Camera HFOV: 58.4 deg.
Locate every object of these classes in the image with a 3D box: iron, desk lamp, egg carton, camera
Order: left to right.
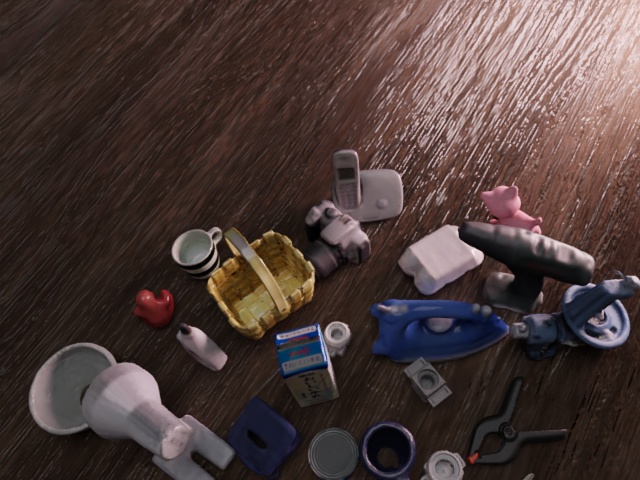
[{"bbox_3d":[-0.261,0.310,0.938,0.202,0.214,0.118,27,67,21],"label":"desk lamp"},{"bbox_3d":[0.011,0.004,1.148,0.137,0.101,0.143,-41,64,-16],"label":"camera"},{"bbox_3d":[0.235,0.038,1.120,0.150,0.069,0.107,-31,61,-11],"label":"egg carton"},{"bbox_3d":[0.218,0.142,1.020,0.258,0.141,0.118,-4,60,5],"label":"iron"}]

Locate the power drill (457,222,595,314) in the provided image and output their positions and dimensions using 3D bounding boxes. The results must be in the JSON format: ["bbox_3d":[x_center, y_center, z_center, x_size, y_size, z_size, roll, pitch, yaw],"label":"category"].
[{"bbox_3d":[0.350,0.051,1.018,0.229,0.209,0.076,11,62,13],"label":"power drill"}]

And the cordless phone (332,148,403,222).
[{"bbox_3d":[0.094,-0.118,1.160,0.147,0.185,0.094,-8,59,3],"label":"cordless phone"}]

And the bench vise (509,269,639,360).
[{"bbox_3d":[0.433,0.136,0.952,0.207,0.220,0.121,-26,60,-8],"label":"bench vise"}]

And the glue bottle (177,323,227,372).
[{"bbox_3d":[-0.223,0.184,1.030,0.078,0.173,0.037,23,65,19],"label":"glue bottle"}]

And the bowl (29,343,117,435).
[{"bbox_3d":[-0.438,0.281,1.057,0.167,0.075,0.167,-3,60,5],"label":"bowl"}]

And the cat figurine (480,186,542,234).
[{"bbox_3d":[0.379,-0.056,1.129,0.127,0.118,0.067,37,71,24],"label":"cat figurine"}]

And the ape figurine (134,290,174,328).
[{"bbox_3d":[-0.330,0.128,1.123,0.078,0.092,0.076,-18,60,-3],"label":"ape figurine"}]

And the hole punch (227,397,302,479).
[{"bbox_3d":[-0.097,0.339,0.974,0.108,0.091,0.101,33,69,23],"label":"hole punch"}]

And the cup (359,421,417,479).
[{"bbox_3d":[0.117,0.362,0.932,0.092,0.095,0.117,-27,60,-8],"label":"cup"}]
